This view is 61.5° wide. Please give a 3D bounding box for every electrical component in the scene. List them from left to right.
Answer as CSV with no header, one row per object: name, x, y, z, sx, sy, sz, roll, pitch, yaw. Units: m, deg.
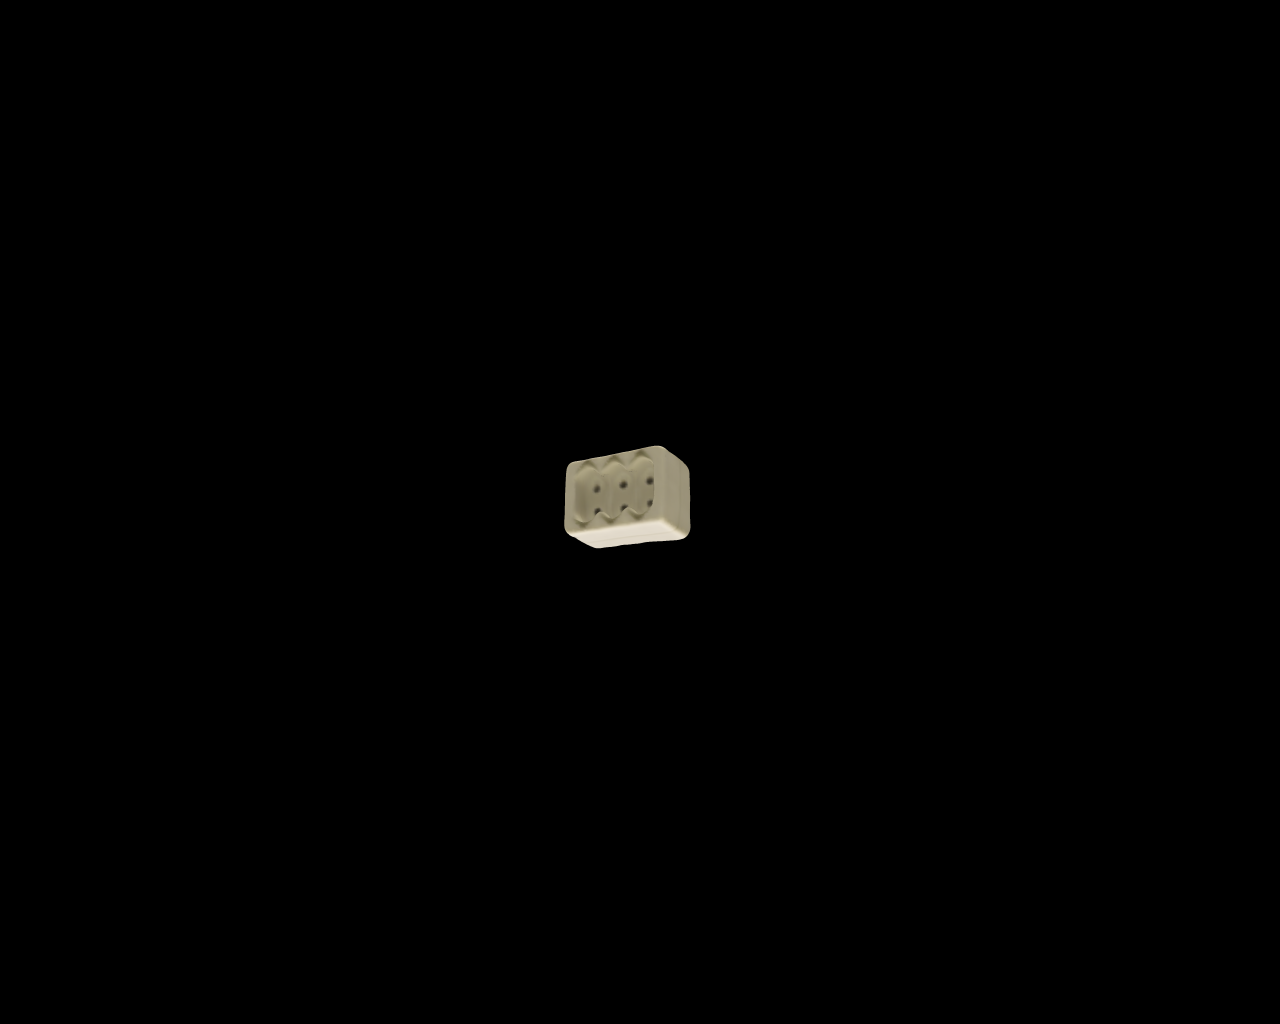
electrical component,0.001,-0.003,0.650,0.066,0.047,0.076,-8,-19,25
